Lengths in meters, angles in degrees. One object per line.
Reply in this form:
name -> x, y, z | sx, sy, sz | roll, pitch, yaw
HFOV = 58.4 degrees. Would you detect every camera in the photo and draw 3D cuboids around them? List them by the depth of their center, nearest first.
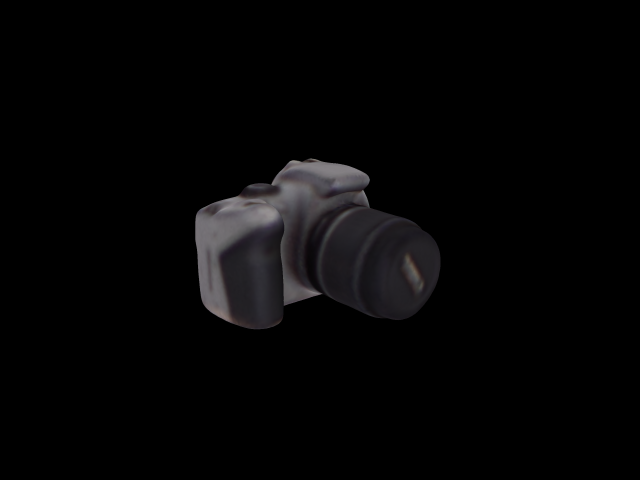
camera -> 0.004, 0.001, 0.400 | 0.144, 0.101, 0.136 | -14, 22, -37
